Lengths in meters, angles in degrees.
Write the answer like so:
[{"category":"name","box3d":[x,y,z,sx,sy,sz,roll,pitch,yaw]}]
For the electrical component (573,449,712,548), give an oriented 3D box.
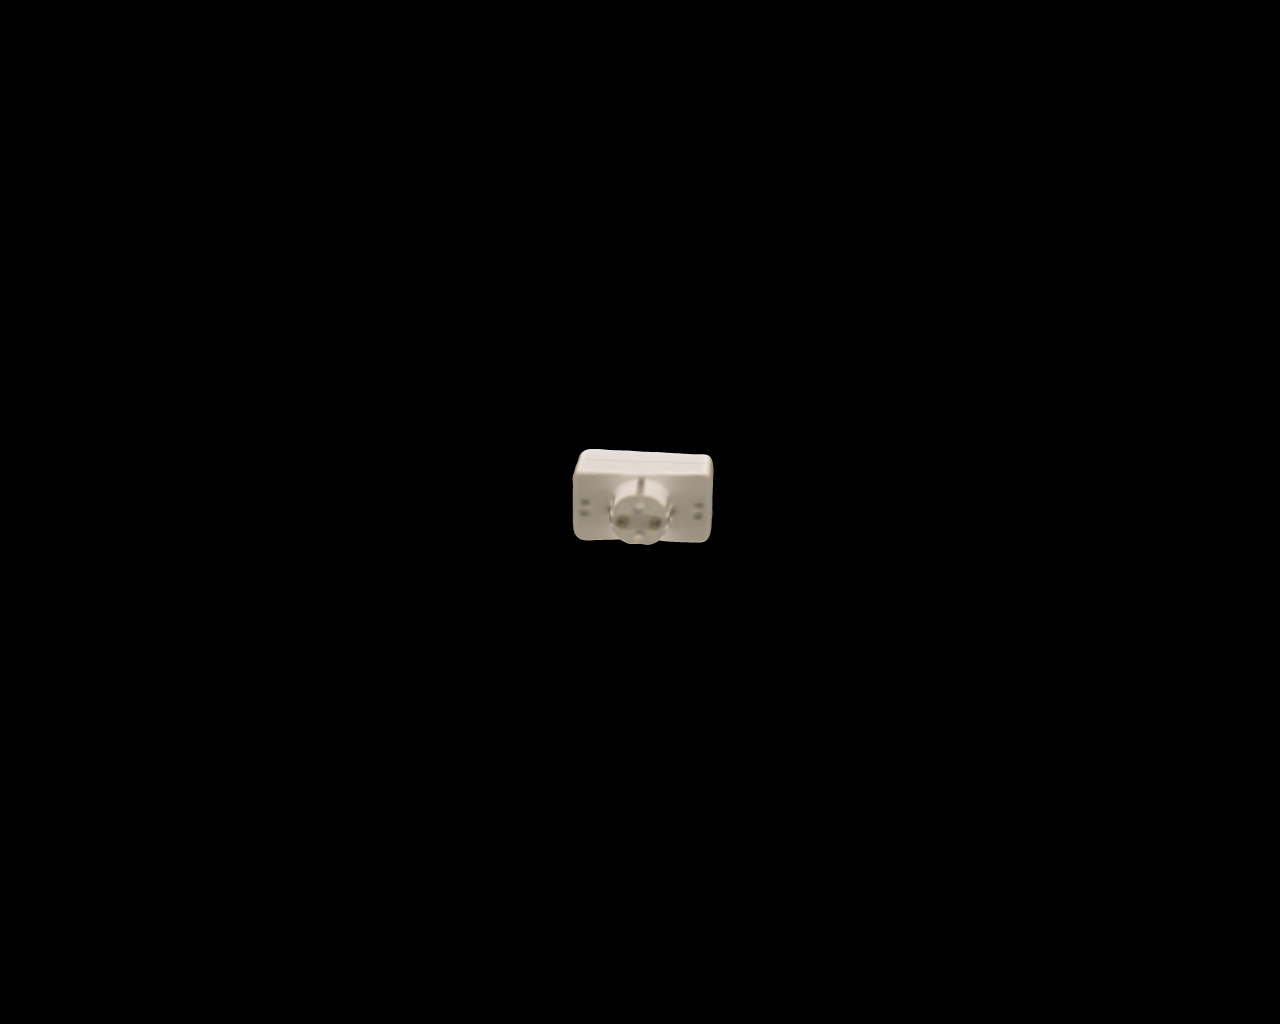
[{"category":"electrical component","box3d":[0.001,-0.003,0.650,0.083,0.047,0.076,2,24,5]}]
